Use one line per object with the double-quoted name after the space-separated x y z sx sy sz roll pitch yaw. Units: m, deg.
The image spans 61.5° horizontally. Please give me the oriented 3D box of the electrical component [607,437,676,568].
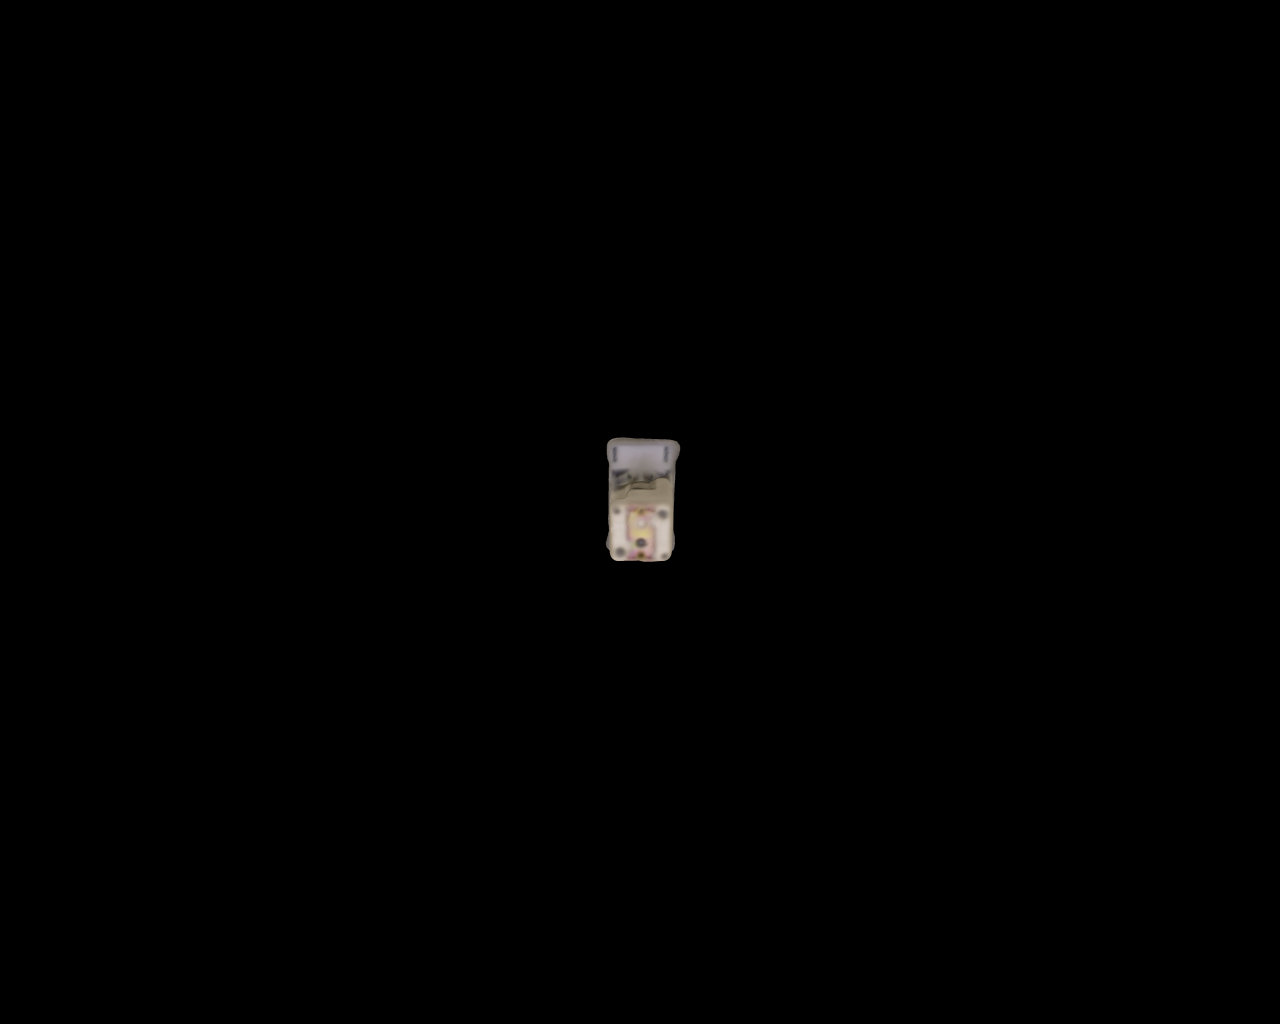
0.001 -0.003 0.650 0.042 0.080 0.064 0 32 0 "electrical component"
